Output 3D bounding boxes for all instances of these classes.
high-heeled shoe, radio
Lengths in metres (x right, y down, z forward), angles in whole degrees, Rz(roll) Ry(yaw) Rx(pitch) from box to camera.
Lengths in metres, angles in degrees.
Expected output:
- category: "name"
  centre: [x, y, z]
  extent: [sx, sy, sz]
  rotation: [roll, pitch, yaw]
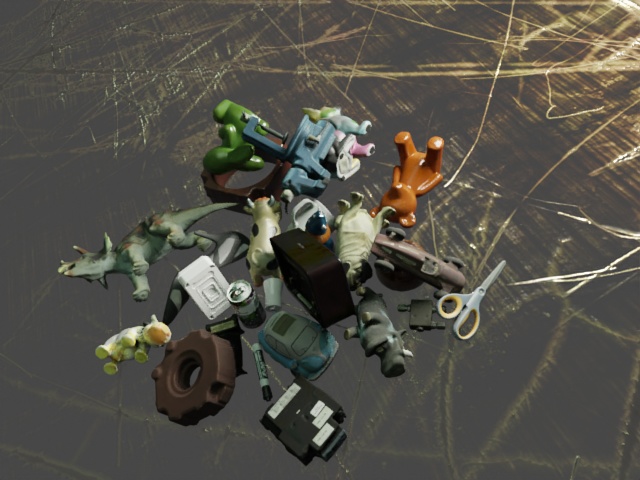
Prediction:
- category: "high-heeled shoe"
  centre: [-0.247, 0.089, 1.196]
  extent: [0.145, 0.086, 0.248]
  rotation: [21, 78, -11]
- category: "radio"
  centre: [-0.018, 0.068, 1.037]
  extent: [0.073, 0.131, 0.230]
  rotation: [-22, 23, -14]

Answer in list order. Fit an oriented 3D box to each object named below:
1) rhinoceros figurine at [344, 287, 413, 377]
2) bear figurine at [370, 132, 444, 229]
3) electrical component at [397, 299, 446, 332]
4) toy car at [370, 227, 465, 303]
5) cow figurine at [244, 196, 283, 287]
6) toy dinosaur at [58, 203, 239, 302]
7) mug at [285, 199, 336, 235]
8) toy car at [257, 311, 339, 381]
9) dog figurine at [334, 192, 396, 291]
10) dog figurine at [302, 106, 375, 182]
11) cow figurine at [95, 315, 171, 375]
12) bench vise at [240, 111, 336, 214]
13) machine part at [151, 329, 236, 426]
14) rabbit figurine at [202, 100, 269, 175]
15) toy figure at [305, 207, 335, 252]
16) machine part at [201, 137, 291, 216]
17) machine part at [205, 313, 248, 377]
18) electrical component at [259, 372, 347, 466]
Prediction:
- category: "rhinoceros figurine"
  centre: [0.105, 0.171, 0.995]
  extent: [0.073, 0.112, 0.190]
  rotation: [-51, 30, 22]
- category: "bear figurine"
  centre: [0.190, -0.129, 1.190]
  extent: [0.120, 0.131, 0.196]
  rotation: [19, 54, 32]
- category: "electrical component"
  centre: [0.195, 0.146, 1.035]
  extent: [0.094, 0.021, 0.063]
  rotation: [2, 54, 16]
- category: "toy car"
  centre: [0.193, 0.046, 1.034]
  extent: [0.202, 0.053, 0.089]
  rotation: [28, 73, -13]
- category: "cow figurine"
  centre: [-0.122, -0.010, 1.180]
  extent: [0.086, 0.127, 0.195]
  rotation: [-3, 54, 9]
- category: "toy dinosaur"
  centre: [-0.394, 0.002, 1.261]
  extent: [0.405, 0.131, 0.192]
  rotation: [-36, 52, -21]
- category: "mug"
  centre: [-0.028, -0.032, 1.189]
  extent: [0.107, 0.109, 0.081]
  rotation: [-44, 46, -7]
- category: "toy car"
  centre: [-0.050, 0.183, 1.024]
  extent: [0.162, 0.102, 0.109]
  rotation: [28, 63, 30]
- category: "dog figurine"
  centre: [0.063, 0.019, 1.115]
  extent: [0.121, 0.172, 0.190]
  rotation: [21, 74, 4]
- category: "dog figurine"
  centre: [0.022, -0.257, 1.353]
  extent: [0.219, 0.108, 0.191]
  rotation: [31, 69, 38]
- category: "cow figurine"
  centre: [-0.366, 0.204, 1.098]
  extent: [0.167, 0.068, 0.098]
  rotation: [-24, 13, 15]
- category: "bench vise"
  centre: [-0.080, -0.199, 1.198]
  extent: [0.241, 0.129, 0.223]
  rotation: [29, 80, -4]
- category: "machine part"
  centre: [-0.239, 0.257, 1.016]
  extent: [0.179, 0.056, 0.179]
  rotation: [-16, 56, 26]
- category: "rabbit figurine"
  centre: [-0.202, -0.220, 1.289]
  extent: [0.159, 0.121, 0.170]
  rotation: [31, 84, 26]
- category: "toy figure"
  centre: [-0.001, -0.003, 1.122]
  extent: [0.058, 0.154, 0.064]
  rotation: [-36, 53, -16]
- category: "machine part"
  centre: [-0.176, -0.163, 1.343]
  extent: [0.201, 0.087, 0.201]
  rotation: [14, 59, 25]
- category: "machine part"
  centre: [-0.187, 0.215, 1.080]
  extent: [0.084, 0.039, 0.139]
  rotation: [-17, 48, -8]
- category: "electrical component"
  centre: [-0.021, 0.318, 0.937]
  extent: [0.134, 0.058, 0.115]
  rotation: [33, 69, 33]
